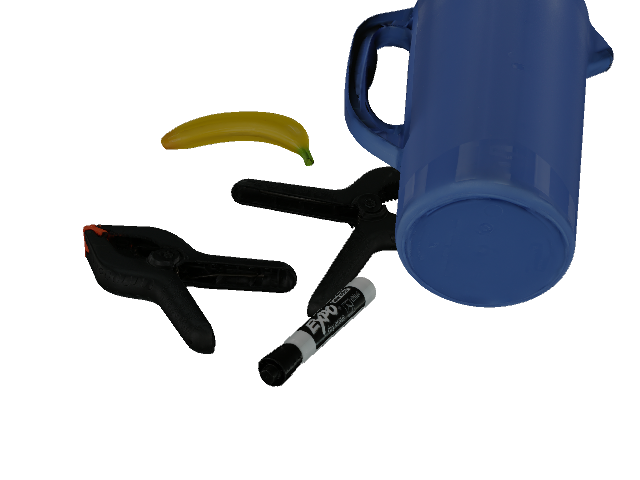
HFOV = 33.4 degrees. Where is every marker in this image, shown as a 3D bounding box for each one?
[{"bbox_3d":[-0.001,0.054,0.646,0.020,0.020,0.120,0,22,32],"label":"marker"}]

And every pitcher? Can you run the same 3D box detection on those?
[{"bbox_3d":[0.105,-0.077,0.719,0.149,0.242,0.145,-27,-57,33],"label":"pitcher"}]

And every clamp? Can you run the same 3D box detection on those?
[{"bbox_3d":[-0.106,0.023,0.823,0.172,0.039,0.120,29,32,30],"label":"clamp"},{"bbox_3d":[0.042,-0.012,0.958,0.209,0.165,0.036,-12,-39,-17],"label":"clamp"}]

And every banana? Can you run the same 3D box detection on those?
[{"bbox_3d":[-0.096,-0.132,1.315,0.198,0.037,0.069,6,40,15],"label":"banana"}]
